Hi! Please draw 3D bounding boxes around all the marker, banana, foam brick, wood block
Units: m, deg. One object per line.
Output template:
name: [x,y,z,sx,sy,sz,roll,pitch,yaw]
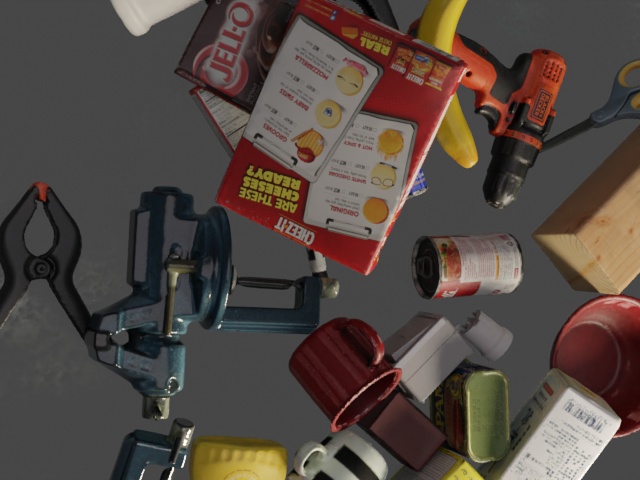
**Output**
marker: [-0.007,0.001,1.111,0.020,0.020,0.121,-13,95,-19]
banana: [0.129,-0.173,1.077,0.037,0.070,0.198,-14,108,-62]
foam brick: [0.084,0.199,1.129,0.078,0.053,0.051,43,77,-14]
wood block: [0.353,-0.042,1.202,0.206,0.091,0.090,-44,104,-14]

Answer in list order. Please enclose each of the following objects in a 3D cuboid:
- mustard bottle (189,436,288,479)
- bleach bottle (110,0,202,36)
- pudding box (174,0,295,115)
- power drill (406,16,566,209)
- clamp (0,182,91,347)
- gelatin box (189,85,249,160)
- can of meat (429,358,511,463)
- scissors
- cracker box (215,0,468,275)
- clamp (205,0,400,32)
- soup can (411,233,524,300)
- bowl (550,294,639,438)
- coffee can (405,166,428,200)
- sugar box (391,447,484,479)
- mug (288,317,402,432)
mustard bottle: [-0.090,0.296,1.065,0.096,0.058,0.191,7,89,-16]
bleach bottle: [-0.076,-0.281,0.990,0.251,0.102,0.068,-20,138,9]
pudding box: [-0.078,-0.192,1.042,0.090,0.039,0.113,27,80,-14]
power drill: [0.164,-0.146,1.153,0.187,0.057,0.184,23,83,-20]
clamp: [-0.257,0.033,1.014,0.120,0.039,0.171,10,91,-30]
gelatin box: [-0.078,-0.133,1.079,0.073,0.030,0.089,-36,100,-15]
can of meat: [0.160,0.181,1.139,0.057,0.084,0.102,-3,92,-20]
scissors: [0.320,-0.155,1.221,0.202,0.016,0.096,-15,53,4]
cracker box: [0.020,-0.101,0.998,0.164,0.072,0.214,26,106,8]
clamp: [0.005,-0.263,1.103,0.209,0.036,0.164,29,84,-15]
soup can: [0.158,0.027,1.145,0.102,0.069,0.068,-3,92,-20]
bowl: [0.319,0.140,1.210,0.162,0.055,0.162,0,91,-20]
coffee can: [0.042,-0.105,1.083,0.102,0.103,0.140,-19,97,-19]
sugar box: [0.083,0.293,1.109,0.176,0.093,0.048,-46,104,-13]
mug: [0.026,0.125,1.068,0.093,0.117,0.081,-23,62,-39]
